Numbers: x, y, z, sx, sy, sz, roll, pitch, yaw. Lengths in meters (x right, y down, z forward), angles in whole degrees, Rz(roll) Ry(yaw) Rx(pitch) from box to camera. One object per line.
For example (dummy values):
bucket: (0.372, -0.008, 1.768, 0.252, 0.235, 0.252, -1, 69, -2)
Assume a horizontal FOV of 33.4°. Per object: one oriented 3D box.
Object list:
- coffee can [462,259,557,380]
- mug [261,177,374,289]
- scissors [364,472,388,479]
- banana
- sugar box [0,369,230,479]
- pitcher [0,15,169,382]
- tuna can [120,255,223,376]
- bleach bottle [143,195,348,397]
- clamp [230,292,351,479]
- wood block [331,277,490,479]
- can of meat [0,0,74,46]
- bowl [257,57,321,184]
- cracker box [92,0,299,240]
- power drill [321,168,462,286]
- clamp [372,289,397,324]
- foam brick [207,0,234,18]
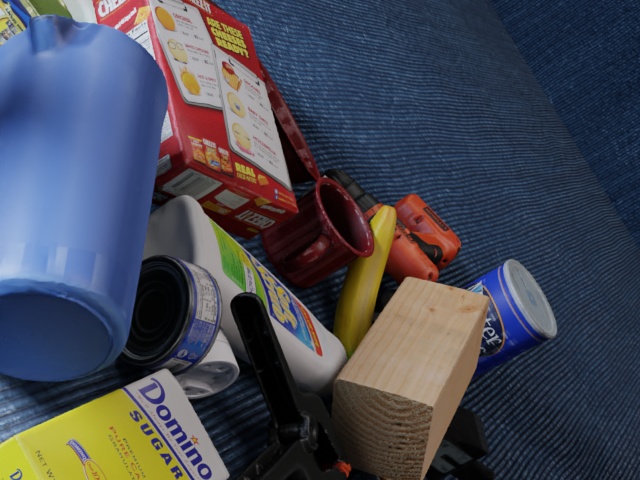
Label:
coffee can: (0.192, 0.101, 1.257, 0.102, 0.140, 0.103, 44, 27, -29)
mug: (-0.007, 0.001, 1.067, 0.093, 0.082, 0.117, 52, 23, -12)
scissors: (0.047, 0.177, 1.038, 0.096, 0.016, 0.202, 20, 43, -57)
banana: (0.046, 0.057, 1.089, 0.037, 0.070, 0.197, 28, 53, -22)
sugar box: (-0.132, 0.148, 0.686, 0.093, 0.048, 0.176, 60, 25, 5)
pitcher: (-0.174, -0.022, 0.734, 0.149, 0.145, 0.243, 27, 39, -29)
tuna can: (-0.114, 0.055, 0.785, 0.033, 0.086, 0.086, 24, 40, -50)
bleach bottle: (-0.051, 0.066, 0.929, 0.250, 0.068, 0.102, 40, 22, -42)
clamp: (-0.024, 0.143, 0.844, 0.209, 0.036, 0.164, 46, 36, -59)
wood block: (0.086, 0.125, 0.998, 0.205, 0.090, 0.091, -48, 148, -57)
can of meat: (-0.248, -0.172, 0.807, 0.102, 0.084, 0.057, 52, 22, -8)
bowl: (-0.059, -0.118, 1.118, 0.162, 0.055, 0.162, 61, 6, -12)
cracker box: (-0.113, -0.121, 0.961, 0.164, 0.072, 0.214, 22, 46, -54)
power drill: (0.090, -0.015, 1.297, 0.184, 0.057, 0.187, 50, 21, 12)
clamp: (0.097, 0.108, 1.187, 0.120, 0.039, 0.171, 53, 25, 0)
foam brick: (-0.120, -0.221, 1.164, 0.078, 0.051, 0.053, 31, 34, -45)
